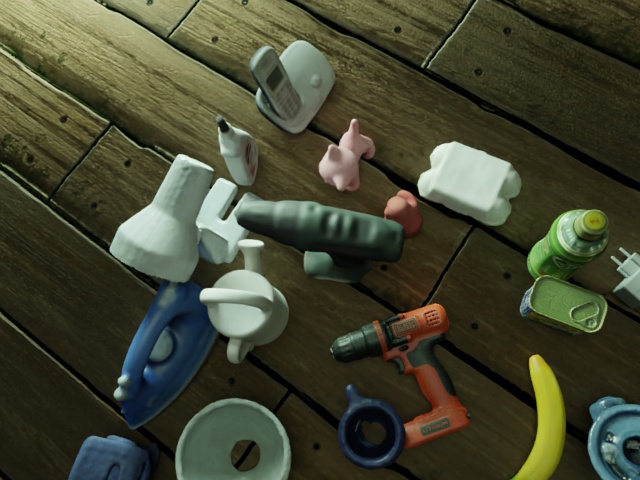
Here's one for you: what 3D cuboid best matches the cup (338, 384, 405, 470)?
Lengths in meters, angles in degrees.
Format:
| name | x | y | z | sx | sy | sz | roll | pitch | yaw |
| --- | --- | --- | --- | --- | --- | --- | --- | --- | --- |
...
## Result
| name | x | y | z | sx | sy | sz | roll | pitch | yaw |
| --- | --- | --- | --- | --- | --- | --- | --- | --- | --- |
| cup | 0.068 | 0.263 | 0.816 | 0.091 | 0.095 | 0.117 | -28 | 73 | -1 |

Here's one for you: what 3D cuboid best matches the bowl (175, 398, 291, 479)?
| name | x | y | z | sx | sy | sz | roll | pitch | yaw |
| --- | --- | --- | --- | --- | --- | --- | --- | --- | --- |
| bowl | -0.119 | 0.317 | 0.836 | 0.167 | 0.075 | 0.167 | -2 | 74 | 7 |

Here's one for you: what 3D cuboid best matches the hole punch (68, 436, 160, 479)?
| name | x | y | z | sx | sy | sz | roll | pitch | yaw |
| --- | --- | --- | --- | --- | --- | --- | --- | --- | --- |
| hole punch | -0.304 | 0.347 | 0.842 | 0.101 | 0.091 | 0.109 | 14 | 77 | 11 |

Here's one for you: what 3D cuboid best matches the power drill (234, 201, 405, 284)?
| name | x | y | z | sx | sy | sz | roll | pitch | yaw |
| --- | --- | --- | --- | --- | --- | --- | --- | --- | --- |
| power drill | 0.008 | 0.003 | 0.838 | 0.229 | 0.208 | 0.075 | 6 | 75 | 9 |

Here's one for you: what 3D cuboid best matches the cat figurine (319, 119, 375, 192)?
| name | x | y | z | sx | sy | sz | roll | pitch | yaw |
| --- | --- | --- | --- | --- | --- | --- | --- | --- | --- |
| cat figurine | 0.039 | -0.132 | 0.919 | 0.067 | 0.118 | 0.128 | 19 | 78 | 12 |

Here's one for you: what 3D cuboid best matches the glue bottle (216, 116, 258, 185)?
| name | x | y | z | sx | sy | sz | roll | pitch | yaw |
| --- | --- | --- | --- | --- | --- | --- | --- | --- | --- |
| glue bottle | -0.137 | -0.152 | 0.918 | 0.037 | 0.173 | 0.078 | 0 | 74 | 8 |

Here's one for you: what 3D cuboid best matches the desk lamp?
| name | x | y | z | sx | sy | sz | roll | pitch | yaw |
| --- | --- | --- | --- | --- | --- | --- | --- | --- | --- |
| desk lamp | -0.197 | -0.028 | 0.870 | 0.117 | 0.214 | 0.203 | 27 | 79 | 14 |

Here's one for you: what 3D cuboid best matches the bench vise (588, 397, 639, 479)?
| name | x | y | z | sx | sy | sz | roll | pitch | yaw |
| --- | --- | --- | --- | --- | --- | --- | --- | --- | --- |
| bench vise | 0.419 | 0.295 | 0.697 | 0.121 | 0.220 | 0.207 | -29 | 73 | -1 |

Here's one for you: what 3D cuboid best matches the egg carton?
| name | x | y | z | sx | sy | sz | roll | pitch | yaw |
| --- | --- | --- | --- | --- | --- | --- | --- | --- | --- |
| egg carton | 0.237 | -0.089 | 0.907 | 0.150 | 0.069 | 0.107 | 24 | 79 | 13 |

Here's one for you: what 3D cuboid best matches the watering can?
| name | x | y | z | sx | sy | sz | roll | pitch | yaw |
| --- | --- | --- | --- | --- | --- | --- | --- | --- | --- |
| watering can | -0.113 | 0.088 | 0.837 | 0.101 | 0.194 | 0.173 | -15 | 73 | 3 |

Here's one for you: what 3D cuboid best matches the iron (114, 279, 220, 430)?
| name | x | y | z | sx | sy | sz | roll | pitch | yaw |
| --- | --- | --- | --- | --- | --- | --- | --- | --- | --- |
| iron | -0.246 | 0.165 | 0.860 | 0.118 | 0.141 | 0.258 | 23 | 78 | 13 |

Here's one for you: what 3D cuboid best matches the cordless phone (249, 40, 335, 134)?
| name | x | y | z | sx | sy | sz | roll | pitch | yaw |
| --- | --- | --- | --- | --- | --- | --- | --- | --- | --- |
| cordless phone | -0.049 | -0.274 | 0.935 | 0.094 | 0.185 | 0.148 | 28 | 80 | 14 |

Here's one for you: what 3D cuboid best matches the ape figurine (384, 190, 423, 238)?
| name | x | y | z | sx | sy | sz | roll | pitch | yaw |
| --- | --- | --- | --- | --- | --- | --- | --- | --- | --- |
| ape figurine | 0.125 | -0.042 | 0.896 | 0.078 | 0.092 | 0.076 | -39 | 73 | -4 |
